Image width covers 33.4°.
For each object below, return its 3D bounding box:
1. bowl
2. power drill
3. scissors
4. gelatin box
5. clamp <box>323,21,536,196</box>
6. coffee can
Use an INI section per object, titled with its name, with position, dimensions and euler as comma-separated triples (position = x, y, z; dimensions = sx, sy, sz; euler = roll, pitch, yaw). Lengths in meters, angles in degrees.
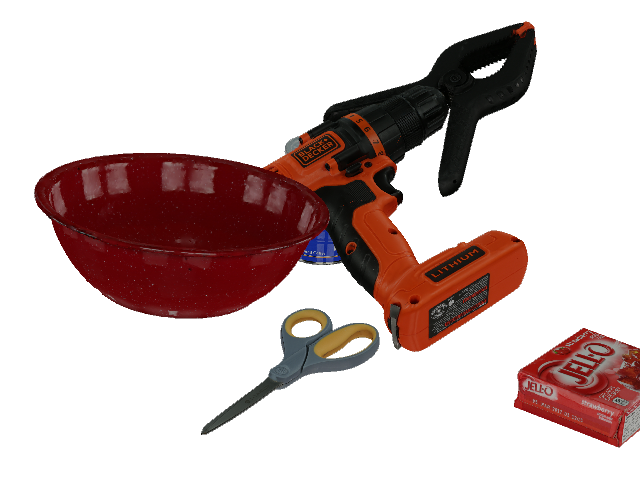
[bowl]
position = -0.078, 0.000, 0.597
dimensions = 0.162, 0.055, 0.162
euler = 7, 20, -3
[power drill]
position = 0.058, -0.023, 0.760
dimensions = 0.184, 0.057, 0.188
euler = -32, 53, -16
[scissors]
position = -0.039, 0.104, 0.909
dimensions = 0.201, 0.016, 0.096
euler = -19, 35, -33
[gelatin box]
position = 0.178, 0.091, 0.681
dimensions = 0.073, 0.030, 0.089
euler = 20, 27, 37
[clamp]
position = 0.128, -0.127, 0.969
dimensions = 0.209, 0.036, 0.165
euler = -34, 48, -14
[coffee can]
position = 0.002, -0.054, 1.372
dimensions = 0.103, 0.140, 0.103
euler = 3, 28, -2
